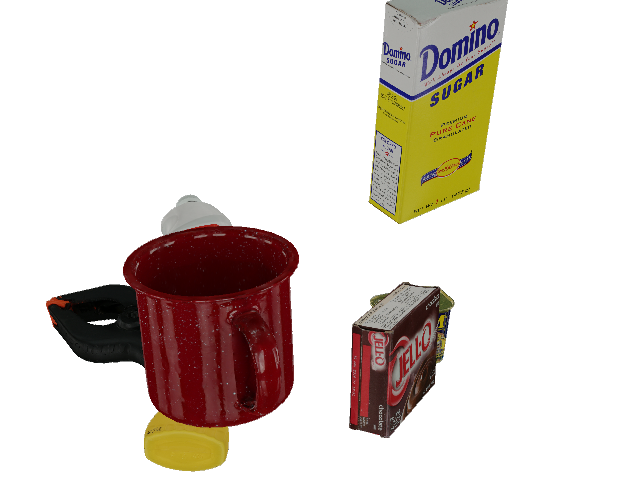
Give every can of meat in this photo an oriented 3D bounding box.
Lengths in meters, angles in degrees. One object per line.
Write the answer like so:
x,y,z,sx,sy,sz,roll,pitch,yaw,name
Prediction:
0.108,0.111,1.306,0.101,0.084,0.057,-9,30,-26,can of meat

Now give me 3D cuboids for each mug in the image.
-0.050,0.051,0.569,0.093,0.081,0.117,-15,27,-26,mug

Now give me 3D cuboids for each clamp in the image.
-0.140,0.067,0.878,0.172,0.039,0.120,18,38,22,clamp

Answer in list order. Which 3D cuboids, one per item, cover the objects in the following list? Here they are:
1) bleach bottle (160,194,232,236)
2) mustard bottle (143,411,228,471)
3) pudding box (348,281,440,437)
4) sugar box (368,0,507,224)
-0.131,0.034,1.098,0.102,0.068,0.251,-9,37,-7,bleach bottle
-0.151,0.203,1.303,0.096,0.058,0.191,2,24,2,mustard bottle
0.060,0.092,0.855,0.039,0.090,0.113,10,20,21,pudding box
0.090,-0.107,0.828,0.093,0.176,0.048,-24,46,-31,sugar box
